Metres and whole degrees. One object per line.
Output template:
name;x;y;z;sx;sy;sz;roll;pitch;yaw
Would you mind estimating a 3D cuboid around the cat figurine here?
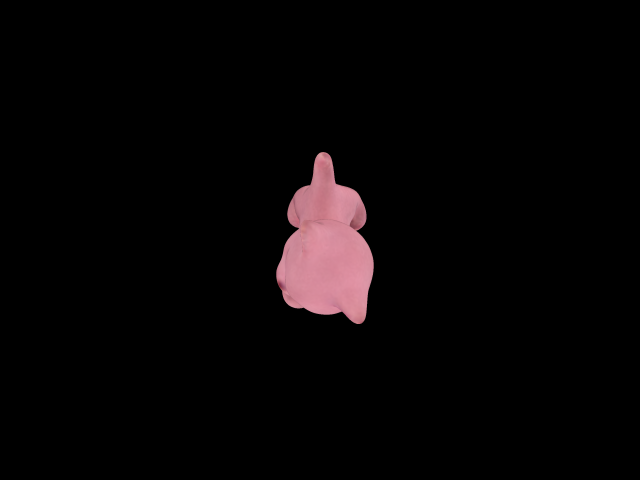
cat figurine;0.004;0.001;0.400;0.067;0.118;0.128;0;69;0
